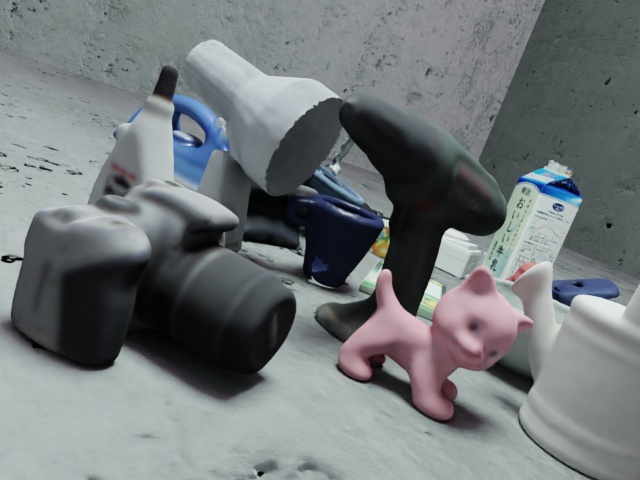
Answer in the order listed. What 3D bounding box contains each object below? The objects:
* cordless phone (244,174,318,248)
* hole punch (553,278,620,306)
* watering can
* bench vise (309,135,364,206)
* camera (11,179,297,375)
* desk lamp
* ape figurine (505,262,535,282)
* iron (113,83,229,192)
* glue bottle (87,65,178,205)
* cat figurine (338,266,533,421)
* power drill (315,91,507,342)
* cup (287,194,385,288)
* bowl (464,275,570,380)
[{"bbox_3d":[-0.061,-0.094,0.758,0.148,0.185,0.093,9,16,-44],"label":"cordless phone"},{"bbox_3d":[0.438,0.097,0.973,0.101,0.091,0.109,22,11,7],"label":"hole punch"},{"bbox_3d":[0.235,0.077,0.452,0.172,0.194,0.101,23,12,13],"label":"watering can"},{"bbox_3d":[-0.010,-0.117,0.865,0.208,0.220,0.121,17,12,-15],"label":"bench vise"},{"bbox_3d":[-0.090,0.024,0.369,0.136,0.101,0.143,25,12,22],"label":"camera"},{"bbox_3d":[-0.097,-0.091,0.611,0.202,0.213,0.118,25,12,20],"label":"desk lamp"},{"bbox_3d":[0.279,0.074,0.804,0.077,0.092,0.076,28,14,33],"label":"ape figurine"},{"bbox_3d":[-0.205,-0.156,0.904,0.257,0.141,0.119,27,13,30],"label":"iron"},{"bbox_3d":[-0.155,-0.067,0.500,0.078,0.173,0.037,25,12,23],"label":"glue bottle"},{"bbox_3d":[0.094,0.068,0.445,0.127,0.118,0.067,23,12,14],"label":"cat figurine"},{"bbox_3d":[0.076,-0.006,0.528,0.230,0.208,0.075,10,15,-42],"label":"power drill"},{"bbox_3d":[0.006,0.002,0.654,0.118,0.095,0.091,14,13,-29],"label":"cup"},{"bbox_3d":[0.221,0.102,0.615,0.167,0.075,0.167,20,11,-4],"label":"bowl"}]
